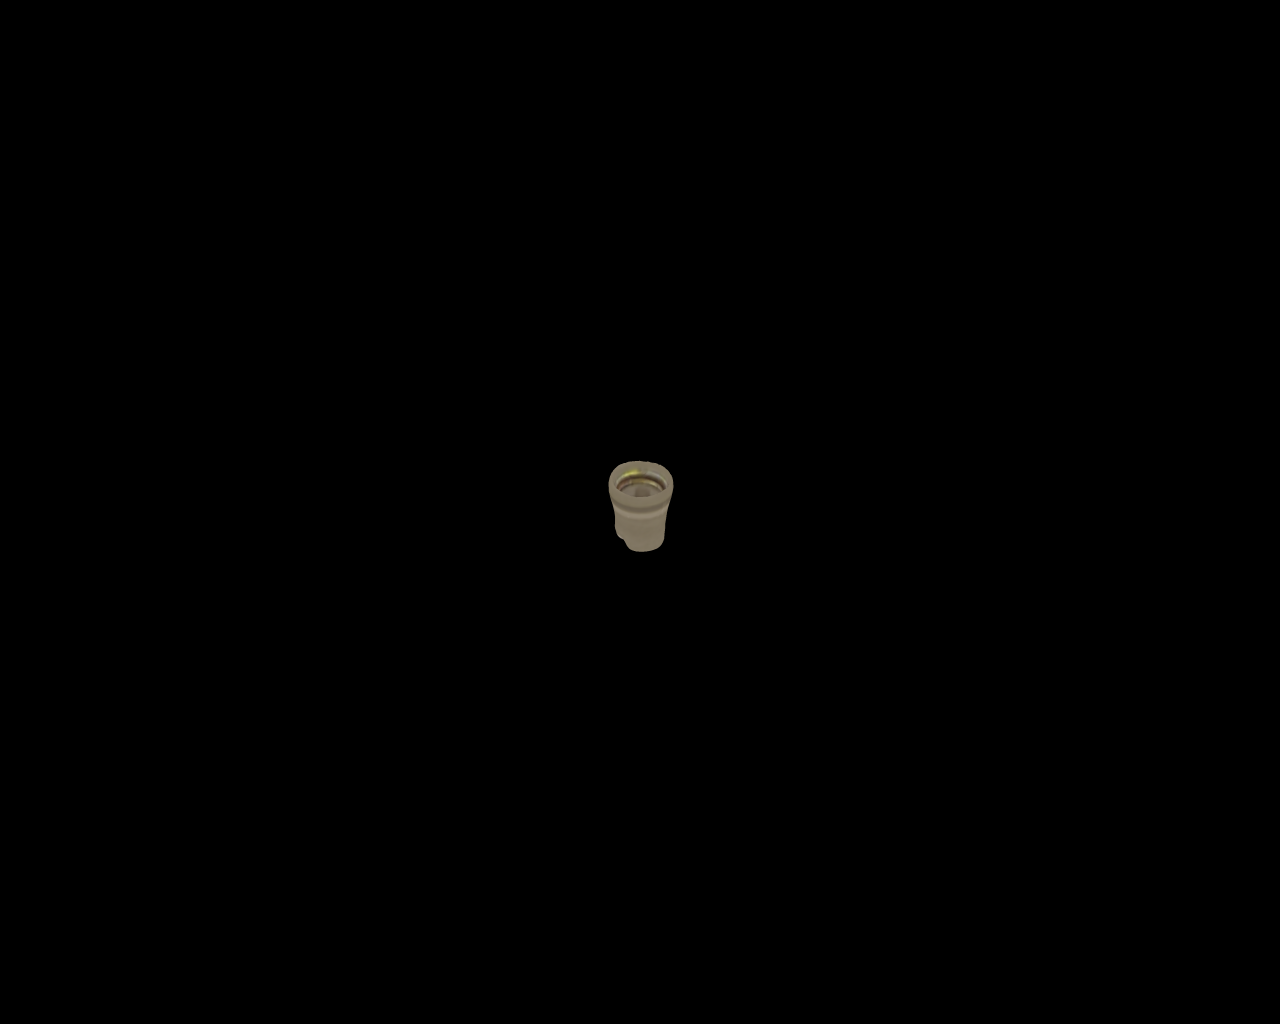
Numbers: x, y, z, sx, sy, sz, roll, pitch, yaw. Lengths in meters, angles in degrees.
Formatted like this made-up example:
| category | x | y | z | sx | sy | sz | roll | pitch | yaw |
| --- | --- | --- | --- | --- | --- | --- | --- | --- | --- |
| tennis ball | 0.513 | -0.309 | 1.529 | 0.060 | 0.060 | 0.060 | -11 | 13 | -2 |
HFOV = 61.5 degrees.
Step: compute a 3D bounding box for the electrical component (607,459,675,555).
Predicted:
| category | x | y | z | sx | sy | sz | roll | pitch | yaw |
| --- | --- | --- | --- | --- | --- | --- | --- | --- | --- |
| electrical component | 0.001 | -0.003 | 0.650 | 0.040 | 0.046 | 0.040 | 0 | 37 | 0 |
